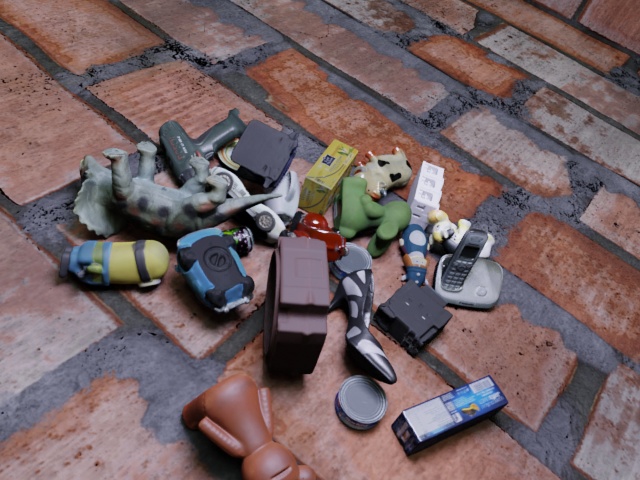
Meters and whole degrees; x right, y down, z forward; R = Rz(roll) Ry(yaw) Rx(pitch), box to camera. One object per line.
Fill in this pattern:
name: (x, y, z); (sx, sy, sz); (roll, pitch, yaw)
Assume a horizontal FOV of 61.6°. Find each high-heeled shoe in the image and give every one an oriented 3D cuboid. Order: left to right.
high-heeled shoe: (0.100, 0.148, 0.980); (0.145, 0.086, 0.249); (-35, 45, -14)

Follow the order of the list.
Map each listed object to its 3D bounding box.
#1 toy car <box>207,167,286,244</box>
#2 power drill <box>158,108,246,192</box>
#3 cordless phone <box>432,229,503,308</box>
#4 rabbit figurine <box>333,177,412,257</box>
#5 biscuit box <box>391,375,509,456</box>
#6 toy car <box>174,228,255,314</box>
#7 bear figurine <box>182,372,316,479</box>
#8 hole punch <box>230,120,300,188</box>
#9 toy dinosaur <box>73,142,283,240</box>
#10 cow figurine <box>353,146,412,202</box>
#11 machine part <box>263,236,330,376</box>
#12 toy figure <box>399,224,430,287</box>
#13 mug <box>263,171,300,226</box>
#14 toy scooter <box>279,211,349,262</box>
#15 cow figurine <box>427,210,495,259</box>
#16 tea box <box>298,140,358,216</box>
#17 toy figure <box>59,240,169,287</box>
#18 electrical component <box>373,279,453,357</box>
toy car: (-0.156, -0.071, 1.100); (0.201, 0.073, 0.056); (44, 63, -2)
power drill: (-0.236, -0.193, 1.198); (0.207, 0.086, 0.232); (-35, 71, -16)
cordless phone: (0.320, 0.050, 1.095); (0.147, 0.184, 0.089); (10, 42, -9)
rabbit figurine: (0.123, -0.052, 1.168); (0.170, 0.121, 0.159); (5, 54, -10)
biscuit box: (0.225, 0.297, 0.922); (0.203, 0.062, 0.059); (-12, 53, -27)
toy car: (-0.193, 0.065, 0.973); (0.109, 0.103, 0.162); (-24, 74, -35)
bear figurine: (-0.104, 0.300, 0.799); (0.120, 0.132, 0.196); (-26, 79, -33)
hole punch: (-0.117, -0.174, 1.139); (0.116, 0.092, 0.142); (27, 72, 3)
toy dinosaur: (-0.290, -0.066, 1.012); (0.405, 0.192, 0.131); (19, 29, -1)
cow figurine: (0.146, -0.149, 1.288); (0.195, 0.085, 0.127); (-17, 68, -40)
machine part: (-0.045, 0.109, 0.912); (0.087, 0.201, 0.201); (4, 48, -9)
toy figure: (0.205, 0.033, 1.163); (0.064, 0.057, 0.154); (-10, 47, 16)
mug: (-0.077, -0.090, 1.157); (0.081, 0.109, 0.107); (18, 52, -30)
toy scooter: (-0.002, -0.003, 1.080); (0.135, 0.075, 0.184); (12, 18, 6)
cow figurine: (0.300, 0.005, 1.189); (0.167, 0.068, 0.098); (28, 67, -13)
tea box: (0.019, -0.142, 1.235); (0.068, 0.098, 0.170); (26, 45, 6)
toy figure: (-0.361, 0.040, 0.953); (0.180, 0.089, 0.082); (7, 55, -15)
electrical component: (0.188, 0.144, 1.054); (0.115, 0.058, 0.134); (42, 51, 18)
